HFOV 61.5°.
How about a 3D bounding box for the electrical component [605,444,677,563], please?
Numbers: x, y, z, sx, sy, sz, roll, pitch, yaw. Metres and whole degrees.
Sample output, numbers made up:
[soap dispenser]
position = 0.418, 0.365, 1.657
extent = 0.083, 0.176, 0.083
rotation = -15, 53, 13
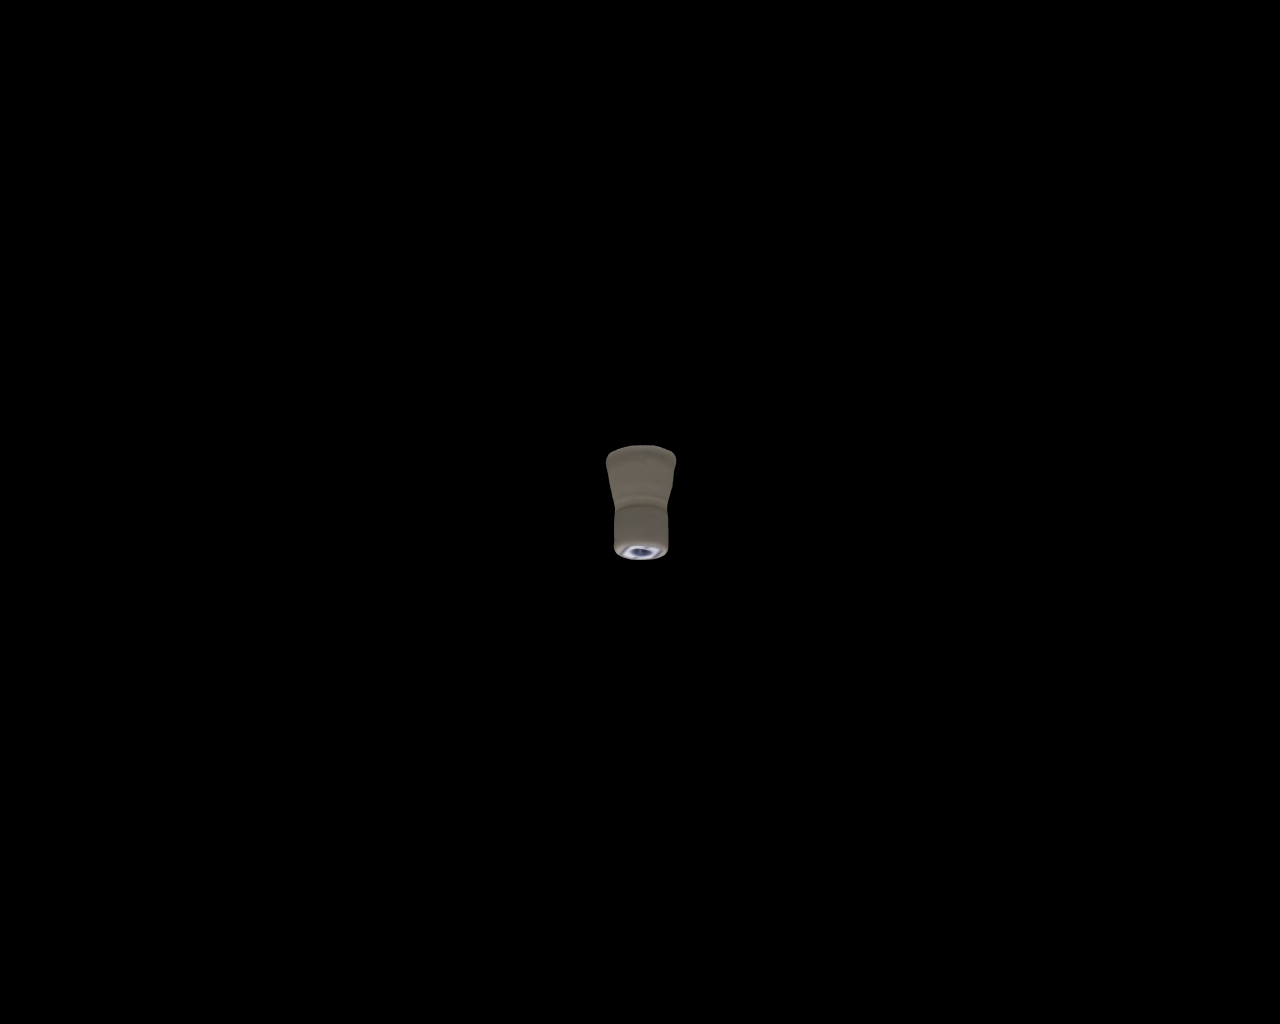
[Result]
[electrical component]
position = 0.001, -0.003, 0.650
extent = 0.044, 0.065, 0.044
rotation = 0, -22, 0
